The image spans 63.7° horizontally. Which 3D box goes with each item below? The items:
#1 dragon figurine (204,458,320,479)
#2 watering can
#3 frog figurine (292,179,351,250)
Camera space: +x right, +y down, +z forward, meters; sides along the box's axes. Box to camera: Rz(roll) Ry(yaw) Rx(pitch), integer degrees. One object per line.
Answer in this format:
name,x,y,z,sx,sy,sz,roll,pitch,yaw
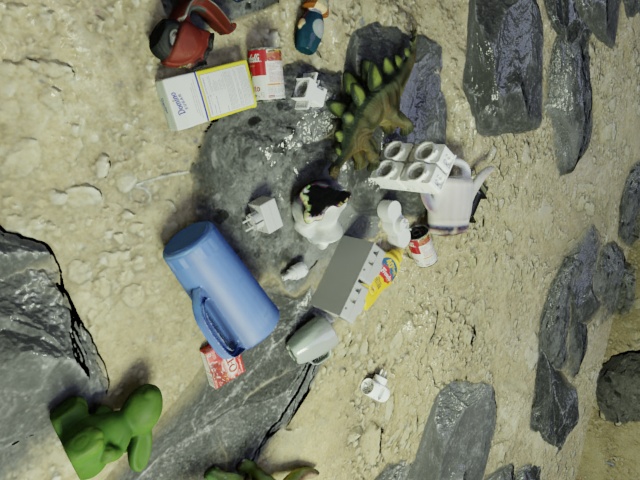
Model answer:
dragon figurine,-0.091,0.553,1.068,0.410,0.243,0.122,6,90,-40
watering can,0.400,-0.123,1.475,0.349,0.104,0.223,-5,101,-41
frog figurine,0.004,-0.058,1.158,0.139,0.123,0.156,-50,162,-19
